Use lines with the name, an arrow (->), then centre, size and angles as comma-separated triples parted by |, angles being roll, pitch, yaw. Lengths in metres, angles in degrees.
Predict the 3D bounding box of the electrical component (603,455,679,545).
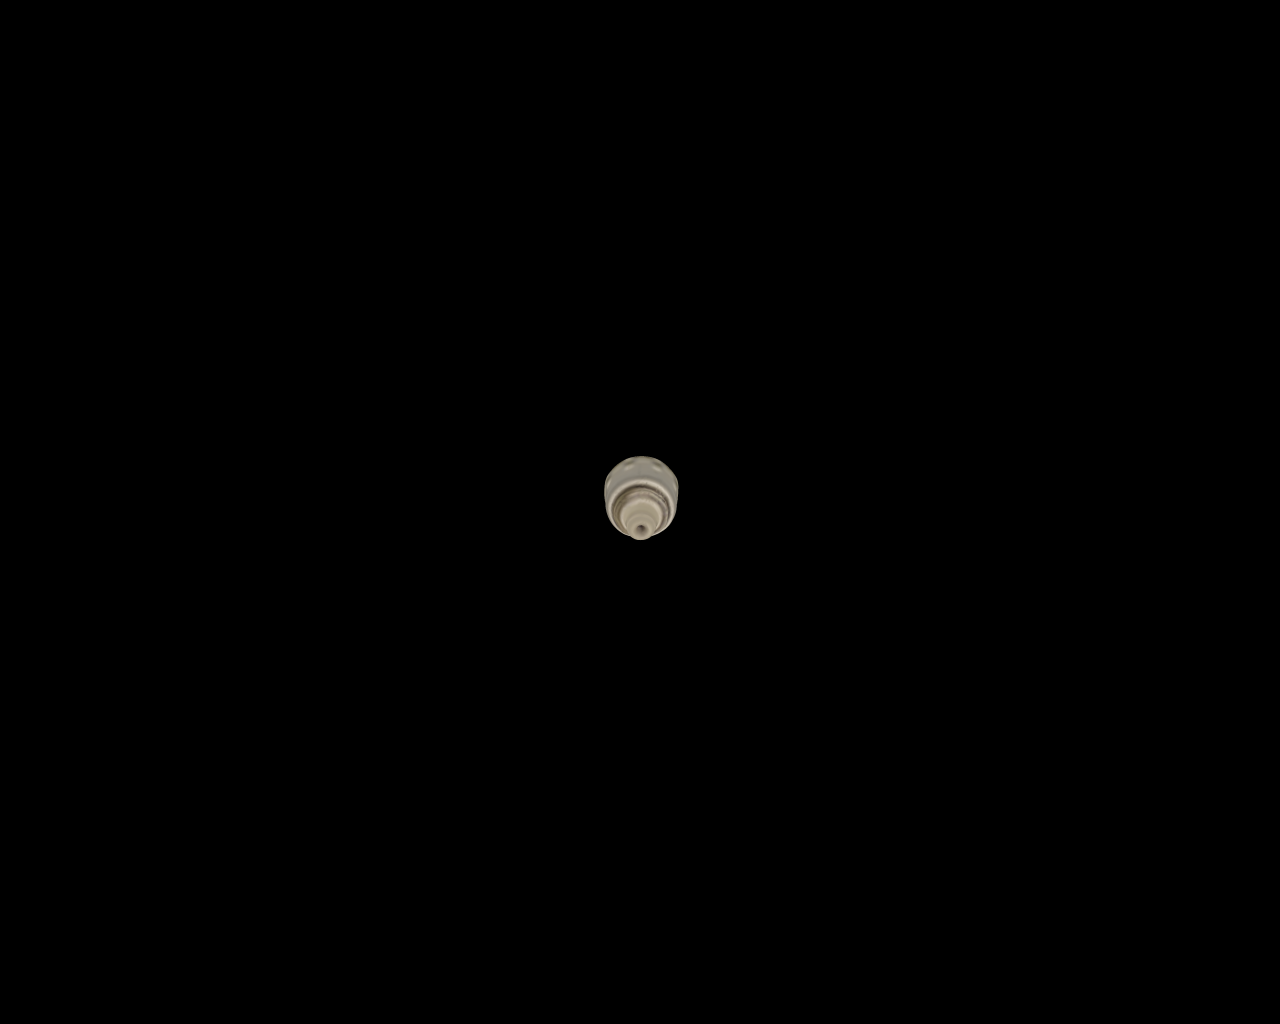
electrical component -> 0.001, -0.003, 0.650 | 0.048, 0.048, 0.062 | 0, 27, 0
